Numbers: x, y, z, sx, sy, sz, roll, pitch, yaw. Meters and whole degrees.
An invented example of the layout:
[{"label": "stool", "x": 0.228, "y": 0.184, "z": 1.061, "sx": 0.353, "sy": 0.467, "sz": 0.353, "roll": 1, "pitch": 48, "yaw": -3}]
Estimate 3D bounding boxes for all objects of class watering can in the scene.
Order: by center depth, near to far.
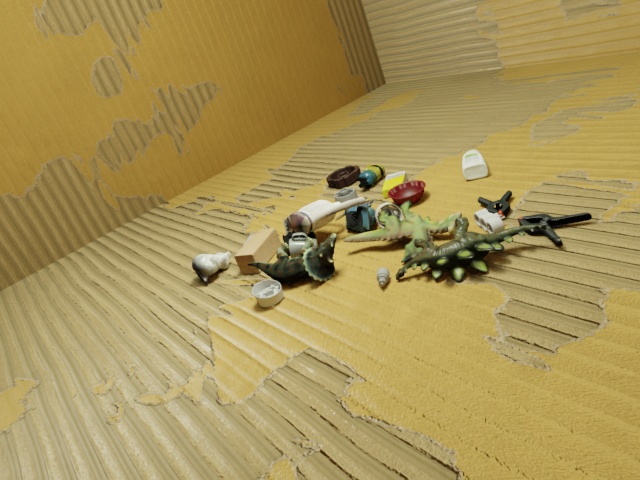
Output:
[{"label": "watering can", "x": 0.006, "y": -0.102, "z": 2.026, "sx": 0.227, "sy": 0.103, "sz": 0.345, "roll": -29, "pitch": 10, "yaw": -34}]

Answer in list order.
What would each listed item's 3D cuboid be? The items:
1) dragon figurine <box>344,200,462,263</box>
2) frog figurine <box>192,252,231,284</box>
[{"label": "dragon figurine", "x": 0.291, "y": -0.011, "z": 1.777, "sx": 0.409, "sy": 0.120, "sz": 0.248, "roll": -24, "pitch": 31, "yaw": 6}, {"label": "frog figurine", "x": -0.442, "y": 0.090, "z": 2.124, "sx": 0.161, "sy": 0.122, "sz": 0.137, "roll": -43, "pitch": 10, "yaw": -18}]
